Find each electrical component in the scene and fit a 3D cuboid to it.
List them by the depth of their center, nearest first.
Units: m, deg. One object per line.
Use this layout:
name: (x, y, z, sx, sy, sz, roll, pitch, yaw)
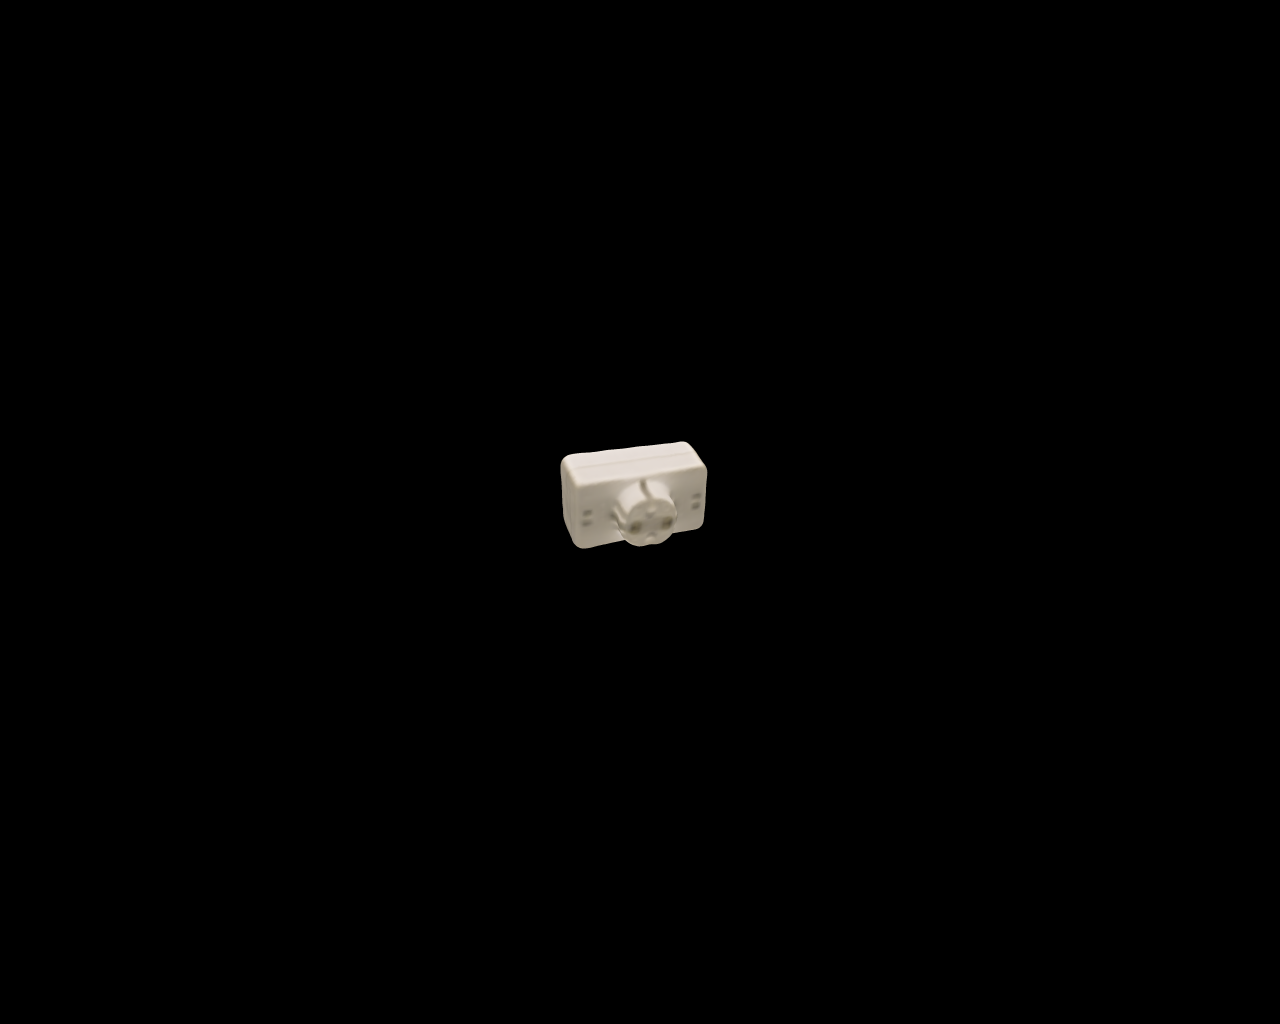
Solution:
electrical component: (0.001, -0.003, 0.650, 0.083, 0.047, 0.076, -8, 32, -14)
